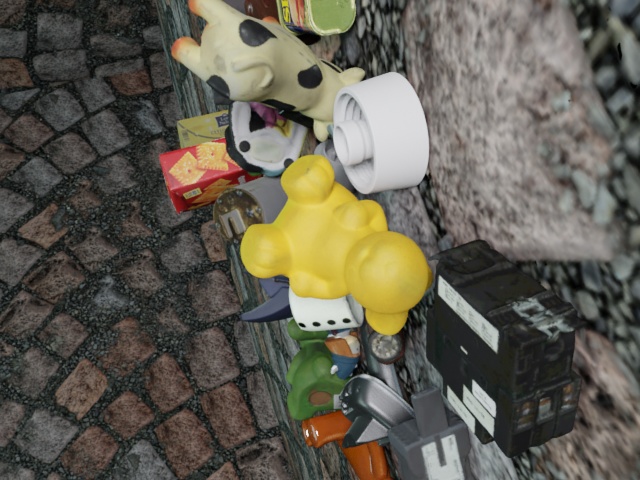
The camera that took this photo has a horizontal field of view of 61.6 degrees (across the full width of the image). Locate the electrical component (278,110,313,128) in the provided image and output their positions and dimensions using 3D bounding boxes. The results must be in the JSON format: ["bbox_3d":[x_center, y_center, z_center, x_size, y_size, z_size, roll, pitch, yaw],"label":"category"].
[{"bbox_3d":[-0.030,-0.171,0.644,0.045,0.102,0.078,-25,69,39],"label":"electrical component"}]

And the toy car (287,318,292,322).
[{"bbox_3d":[-0.059,0.074,1.040,0.073,0.056,0.202,81,179,-46],"label":"toy car"}]

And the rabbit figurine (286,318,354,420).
[{"bbox_3d":[-0.010,0.192,0.909,0.170,0.121,0.158,-100,-2,-53],"label":"rabbit figurine"}]

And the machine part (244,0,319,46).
[{"bbox_3d":[-0.051,-0.316,0.646,0.179,0.056,0.179,165,90,-74],"label":"machine part"}]

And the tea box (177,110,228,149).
[{"bbox_3d":[-0.169,-0.186,0.988,0.098,0.170,0.068,122,129,-69],"label":"tea box"}]

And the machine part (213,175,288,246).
[{"bbox_3d":[-0.076,-0.050,0.754,0.243,0.079,0.079,-35,-66,-64],"label":"machine part"}]

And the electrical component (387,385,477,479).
[{"bbox_3d":[0.110,0.203,0.548,0.048,0.075,0.119,-171,63,-74],"label":"electrical component"}]

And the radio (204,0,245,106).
[{"bbox_3d":[-0.146,-0.336,0.880,0.229,0.073,0.131,98,169,-59],"label":"radio"}]

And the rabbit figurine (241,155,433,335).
[{"bbox_3d":[0.031,0.022,0.475,0.162,0.122,0.173,44,169,-32],"label":"rabbit figurine"}]

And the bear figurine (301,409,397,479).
[{"bbox_3d":[0.058,0.348,0.795,0.120,0.132,0.196,118,141,-71],"label":"bear figurine"}]

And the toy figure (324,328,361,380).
[{"bbox_3d":[0.026,0.134,0.812,0.058,0.064,0.154,-21,85,52],"label":"toy figure"}]

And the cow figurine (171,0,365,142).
[{"bbox_3d":[-0.032,-0.162,0.528,0.127,0.195,0.085,46,115,22],"label":"cow figurine"}]

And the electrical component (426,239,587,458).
[{"bbox_3d":[0.128,0.083,0.393,0.115,0.058,0.134,-123,22,-55],"label":"electrical component"}]

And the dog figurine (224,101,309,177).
[{"bbox_3d":[-0.087,-0.197,0.787,0.219,0.108,0.191,-133,49,-69],"label":"dog figurine"}]

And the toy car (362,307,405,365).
[{"bbox_3d":[0.058,0.043,0.617,0.089,0.053,0.202,-20,-83,-84],"label":"toy car"}]

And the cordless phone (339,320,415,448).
[{"bbox_3d":[0.066,0.178,0.720,0.146,0.089,0.184,107,156,-65],"label":"cordless phone"}]

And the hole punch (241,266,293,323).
[{"bbox_3d":[-0.059,0.091,0.867,0.142,0.116,0.092,26,-113,-66],"label":"hole punch"}]
